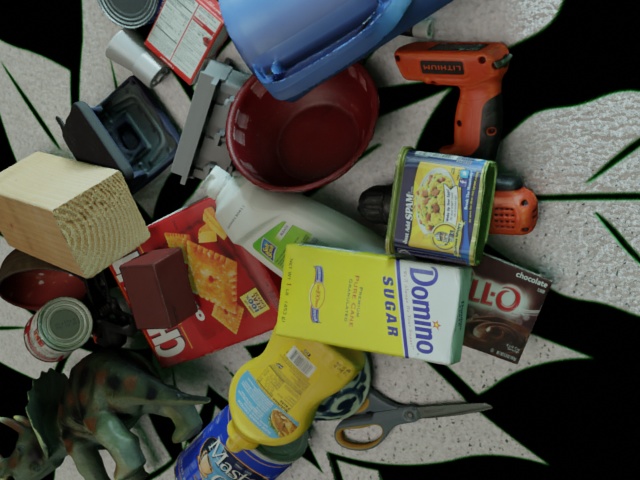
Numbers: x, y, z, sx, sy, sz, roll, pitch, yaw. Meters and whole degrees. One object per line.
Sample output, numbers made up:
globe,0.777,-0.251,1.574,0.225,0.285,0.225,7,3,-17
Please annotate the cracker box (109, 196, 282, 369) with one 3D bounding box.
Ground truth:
cracker box,-0.128,0.040,1.211,0.214,0.072,0.164,-23,96,35

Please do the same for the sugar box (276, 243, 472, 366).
sugar box,0.050,0.059,1.012,0.176,0.048,0.093,7,93,24

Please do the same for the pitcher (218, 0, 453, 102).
pitcher,0.038,-0.228,0.957,0.243,0.144,0.149,-26,82,25

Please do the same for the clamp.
clamp,-0.262,0.077,1.282,0.120,0.039,0.172,65,154,10

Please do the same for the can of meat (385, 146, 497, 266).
can of meat,0.112,-0.031,0.979,0.084,0.057,0.102,10,98,20

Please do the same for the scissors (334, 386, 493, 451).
scissors,0.086,0.176,1.174,0.202,0.016,0.096,-30,92,35

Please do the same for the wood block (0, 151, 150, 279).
wood block,-0.294,-0.032,1.214,0.206,0.090,0.090,14,133,50

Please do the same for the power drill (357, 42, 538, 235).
power drill,0.116,-0.095,1.029,0.185,0.057,0.188,4,113,25

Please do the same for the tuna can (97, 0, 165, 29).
tuna can,-0.200,-0.274,1.153,0.086,0.033,0.086,11,114,26

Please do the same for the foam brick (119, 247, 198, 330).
foam brick,-0.177,0.054,1.168,0.051,0.052,0.078,-3,107,32

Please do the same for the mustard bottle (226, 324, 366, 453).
mustard bottle,-0.042,0.159,1.121,0.096,0.058,0.192,44,117,10

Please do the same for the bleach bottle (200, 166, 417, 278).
bleach bottle,-0.007,0.001,1.090,0.251,0.068,0.103,35,117,-4

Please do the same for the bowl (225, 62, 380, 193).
bowl,-0.011,-0.110,1.068,0.162,0.055,0.162,-8,65,17

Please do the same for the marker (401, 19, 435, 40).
marker,0.053,-0.213,1.041,0.121,0.020,0.020,14,115,25

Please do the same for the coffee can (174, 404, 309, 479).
coffee can,-0.093,0.250,1.252,0.103,0.102,0.140,47,124,6

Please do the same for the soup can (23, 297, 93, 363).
soup can,-0.317,0.109,1.291,0.068,0.068,0.102,58,153,-1

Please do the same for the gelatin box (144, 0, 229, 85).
gelatin box,-0.138,-0.223,1.141,0.073,0.030,0.089,42,123,11

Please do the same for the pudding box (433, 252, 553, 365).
pudding box,0.155,0.058,1.036,0.113,0.039,0.090,20,99,-8
